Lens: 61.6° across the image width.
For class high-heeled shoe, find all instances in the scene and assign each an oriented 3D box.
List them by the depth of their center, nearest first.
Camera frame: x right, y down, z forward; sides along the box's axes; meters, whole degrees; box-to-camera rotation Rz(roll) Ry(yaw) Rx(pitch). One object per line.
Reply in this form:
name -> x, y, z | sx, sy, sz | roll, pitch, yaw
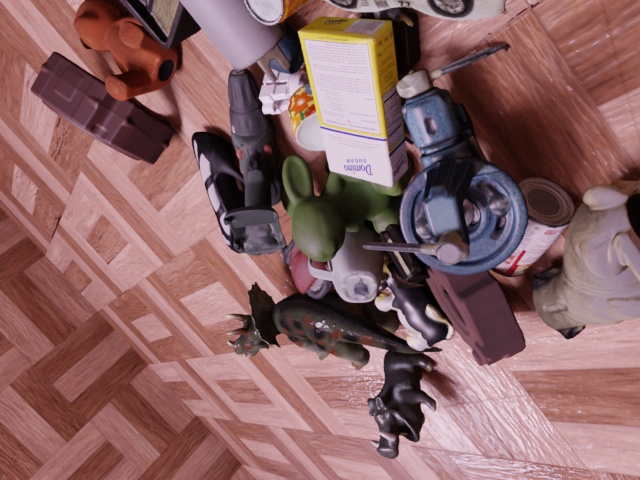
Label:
high-heeled shoe -> -0.181, -0.079, 0.979 | 0.145, 0.086, 0.248 | 39, 144, 17

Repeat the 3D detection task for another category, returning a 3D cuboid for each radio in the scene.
radio -> -0.186, -0.361, 0.660 | 0.131, 0.073, 0.229 | 45, 146, -4

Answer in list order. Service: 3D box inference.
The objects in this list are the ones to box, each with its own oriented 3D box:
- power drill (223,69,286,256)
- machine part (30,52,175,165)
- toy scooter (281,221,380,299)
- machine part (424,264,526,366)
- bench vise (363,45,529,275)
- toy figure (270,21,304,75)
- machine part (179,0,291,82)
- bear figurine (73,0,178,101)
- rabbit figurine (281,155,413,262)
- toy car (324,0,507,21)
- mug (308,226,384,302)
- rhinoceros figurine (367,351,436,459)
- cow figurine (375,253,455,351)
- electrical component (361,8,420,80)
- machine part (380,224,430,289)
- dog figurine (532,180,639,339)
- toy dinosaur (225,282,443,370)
power drill -> -0.097, -0.097, 0.768 | 0.231, 0.086, 0.207 | 81, 178, -54
machine part -> -0.371, -0.221, 0.929 | 0.201, 0.087, 0.201 | 34, -177, 16
toy scooter -> -0.002, -0.003, 0.831 | 0.135, 0.075, 0.184 | 40, 117, 2
machine part -> 0.185, 0.072, 0.684 | 0.179, 0.056, 0.179 | 61, -179, -1
bench vise -> 0.124, -0.053, 0.507 | 0.129, 0.240, 0.223 | -7, 108, 20
toy figure -> -0.084, -0.268, 0.676 | 0.154, 0.058, 0.064 | 38, 109, 13
machine part -> -0.115, -0.270, 0.570 | 0.079, 0.079, 0.243 | 1, 141, 48
bear figurine -> -0.320, -0.312, 0.828 | 0.196, 0.132, 0.120 | 35, 116, 8
rabbit figurine -> 0.019, -0.052, 0.695 | 0.159, 0.170, 0.121 | 33, 146, 16
toy car -> 0.082, -0.247, 0.491 | 0.202, 0.073, 0.056 | 21, 177, 33
mug -> 0.039, 0.036, 0.738 | 0.110, 0.107, 0.080 | 5, 116, -5
rhinoceros figurine -> 0.139, 0.279, 0.932 | 0.112, 0.190, 0.073 | 16, 146, -5
cow figurine -> 0.129, 0.084, 0.804 | 0.167, 0.068, 0.098 | 51, 165, 3
electrical component -> 0.074, -0.212, 0.570 | 0.078, 0.045, 0.102 | 23, 142, 28
machine part -> 0.112, 0.029, 0.705 | 0.084, 0.039, 0.138 | 56, 177, 23
dog figurine -> 0.270, 0.025, 0.553 | 0.172, 0.121, 0.190 | 52, 149, -7
toy dinosaur -> -0.003, 0.142, 0.939 | 0.405, 0.131, 0.192 | -12, 149, 45
